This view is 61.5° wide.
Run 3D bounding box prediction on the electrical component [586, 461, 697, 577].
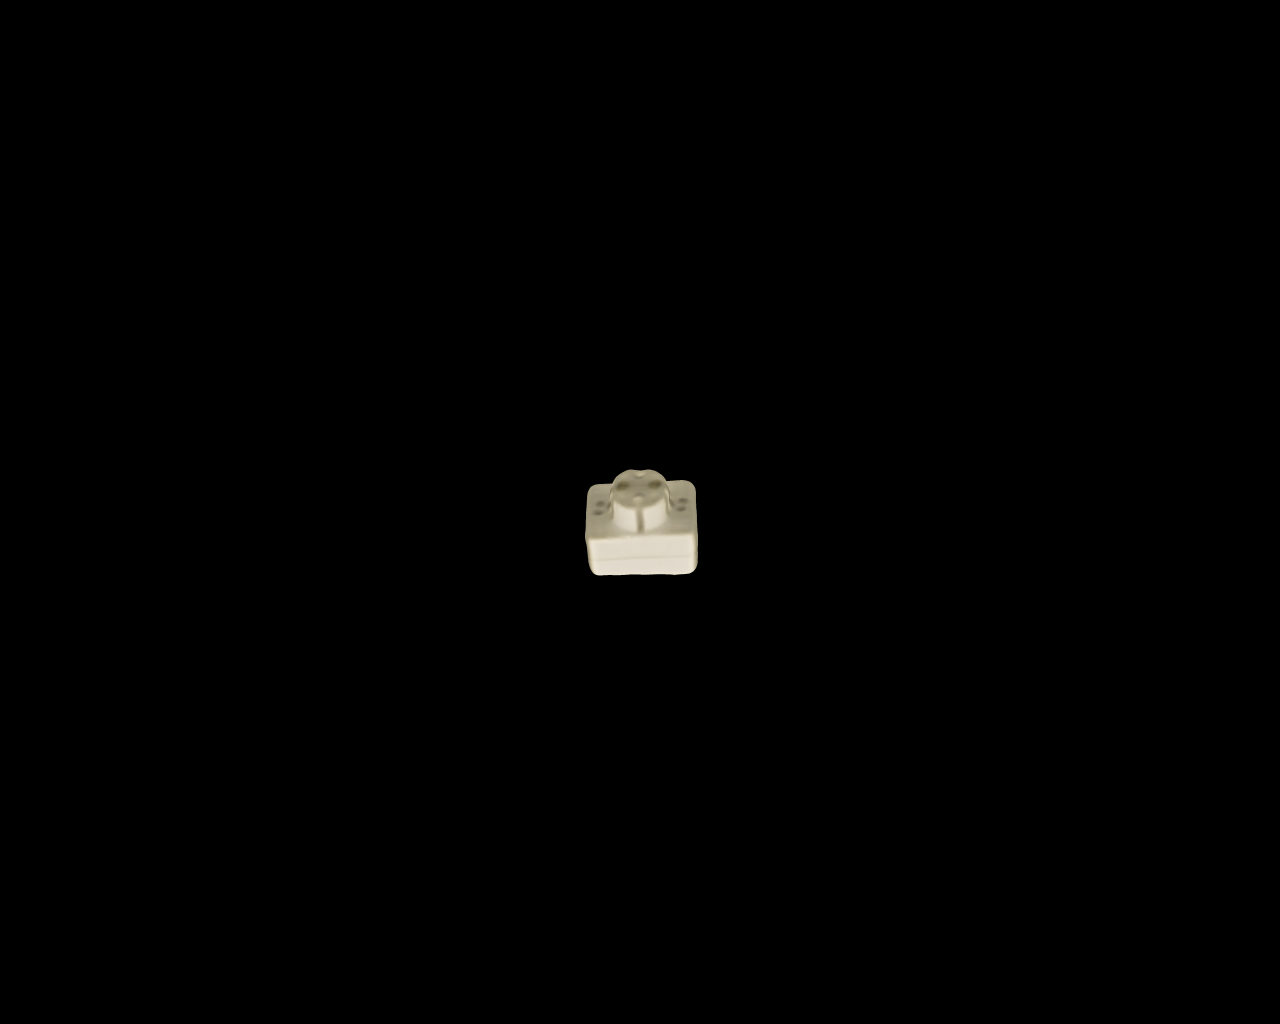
[{"bbox_3d":[0.001,-0.003,0.650,0.066,0.047,0.076,-2,-43,2],"label":"electrical component"}]
